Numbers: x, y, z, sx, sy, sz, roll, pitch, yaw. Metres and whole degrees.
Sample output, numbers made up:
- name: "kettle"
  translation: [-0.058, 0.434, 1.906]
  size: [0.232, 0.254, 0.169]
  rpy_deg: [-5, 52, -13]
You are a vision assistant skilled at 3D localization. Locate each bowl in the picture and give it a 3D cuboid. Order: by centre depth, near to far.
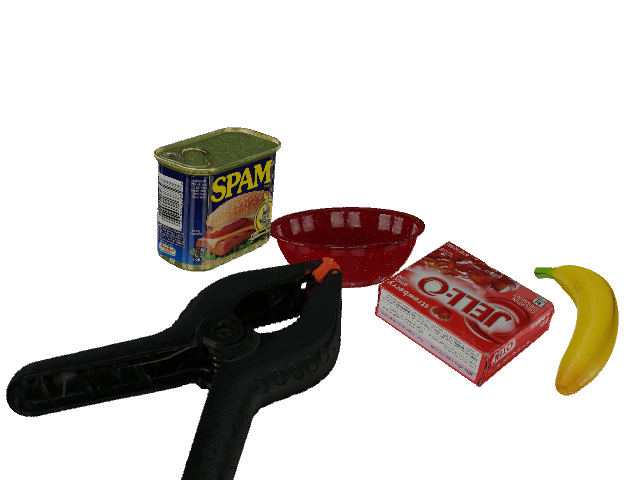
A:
- name: "bowl"
  translation: [0.028, 0.010, 1.099]
  size: [0.162, 0.055, 0.162]
  rpy_deg: [-2, 15, 0]

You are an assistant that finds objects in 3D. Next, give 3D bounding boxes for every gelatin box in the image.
- name: "gelatin box"
  translation: [0.092, 0.044, 0.683]
  size: [0.089, 0.030, 0.073]
  rpy_deg: [33, 45, 31]

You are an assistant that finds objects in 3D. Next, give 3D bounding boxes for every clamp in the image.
- name: "clamp"
  translation: [-0.041, 0.062, 0.488]
  size: [0.171, 0.039, 0.120]
  rpy_deg: [-28, 51, -32]

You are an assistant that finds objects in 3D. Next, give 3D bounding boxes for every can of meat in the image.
- name: "can of meat"
  translation: [-0.079, -0.032, 0.815]
  size: [0.058, 0.084, 0.101]
  rpy_deg: [21, 28, 32]

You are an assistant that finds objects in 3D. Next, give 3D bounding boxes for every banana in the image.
- name: "banana"
  translation: [0.245, 0.075, 0.997]
  size: [0.070, 0.037, 0.197]
  rpy_deg: [-26, 23, 19]
